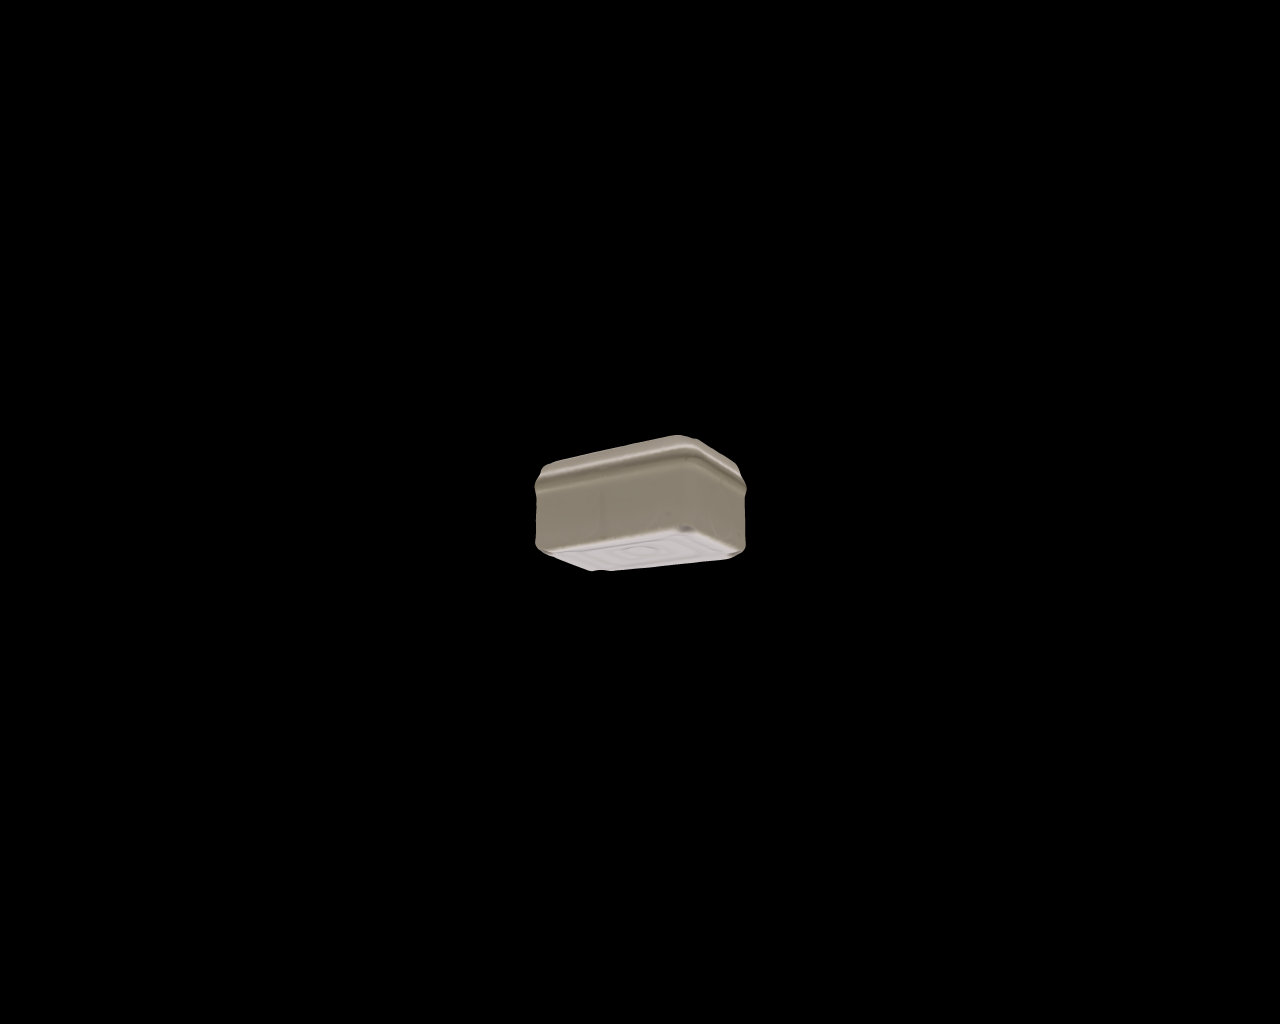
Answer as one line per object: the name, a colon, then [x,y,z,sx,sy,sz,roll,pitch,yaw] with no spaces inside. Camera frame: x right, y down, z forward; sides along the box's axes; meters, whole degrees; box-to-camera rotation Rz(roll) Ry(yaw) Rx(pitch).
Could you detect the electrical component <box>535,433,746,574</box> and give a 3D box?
electrical component: [0.001,-0.003,0.650,0.113,0.057,0.078,-9,-19,29]
